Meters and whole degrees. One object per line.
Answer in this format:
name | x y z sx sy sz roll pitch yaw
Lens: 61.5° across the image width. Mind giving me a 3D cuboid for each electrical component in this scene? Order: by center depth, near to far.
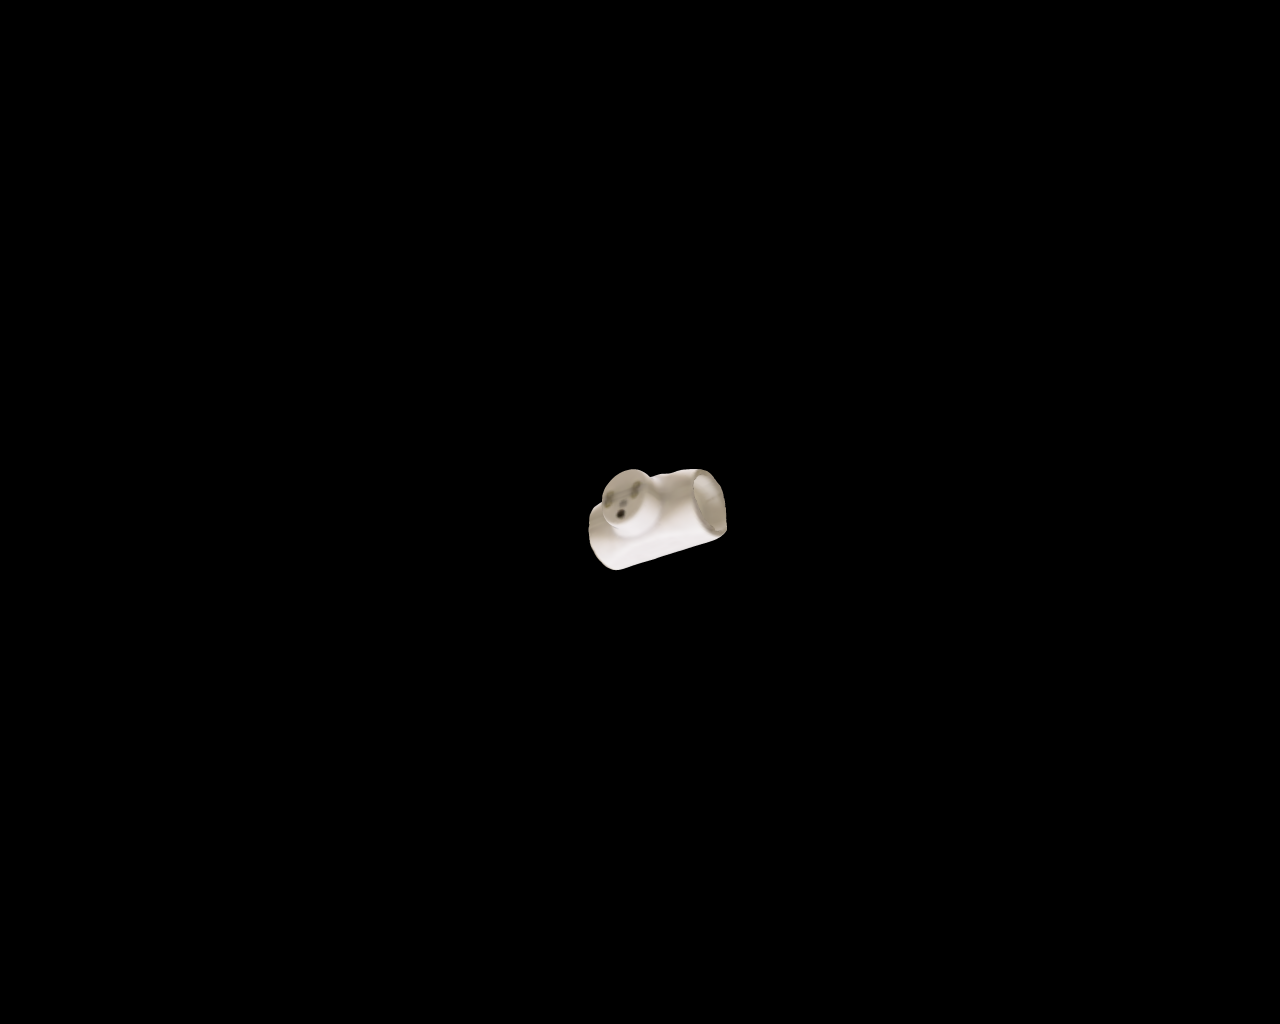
electrical component | 0.001 -0.003 0.650 0.077 0.044 0.079 -19 -36 29
